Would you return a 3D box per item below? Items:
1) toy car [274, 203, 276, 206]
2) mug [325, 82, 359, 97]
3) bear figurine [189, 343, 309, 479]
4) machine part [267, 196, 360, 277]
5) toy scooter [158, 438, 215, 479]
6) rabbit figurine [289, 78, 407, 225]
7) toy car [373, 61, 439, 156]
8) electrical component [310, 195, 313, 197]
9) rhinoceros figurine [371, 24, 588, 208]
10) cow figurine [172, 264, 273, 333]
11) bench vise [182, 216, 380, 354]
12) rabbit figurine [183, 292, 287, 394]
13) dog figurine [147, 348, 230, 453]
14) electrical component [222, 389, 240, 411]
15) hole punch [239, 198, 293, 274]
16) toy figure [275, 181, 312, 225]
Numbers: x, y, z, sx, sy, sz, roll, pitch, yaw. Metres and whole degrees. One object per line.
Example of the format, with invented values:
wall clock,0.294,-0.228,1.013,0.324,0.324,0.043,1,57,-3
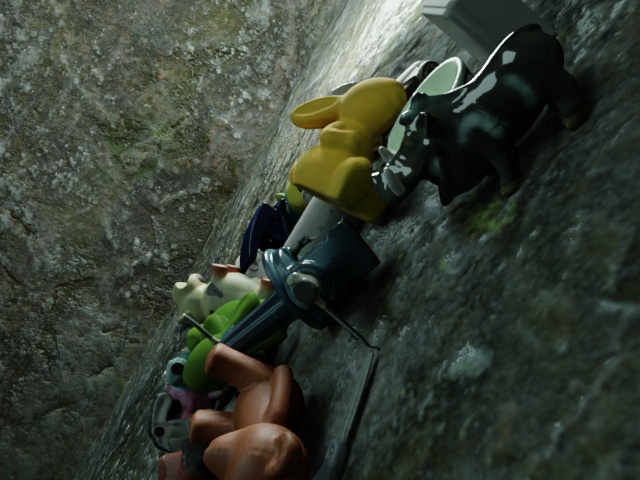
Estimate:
toy car,-0.040,-0.110,1.123,0.201,0.056,0.073,-58,15,9
mug,0.065,-0.186,0.867,0.081,0.109,0.107,-36,71,45
bear figurine,-0.074,0.192,0.516,0.196,0.132,0.120,-70,-6,-81
machine part,-0.002,-0.002,0.765,0.243,0.079,0.079,-58,15,3
toy scooter,-0.178,0.334,0.714,0.184,0.075,0.135,134,140,-64
rabbit figurine,0.043,-0.126,0.681,0.163,0.121,0.173,33,97,43
toy car,0.097,-0.185,0.781,0.202,0.053,0.089,-48,16,-12
electrical component,0.022,-0.095,0.835,0.078,0.102,0.045,123,164,-50
rhinoceros figurine,0.128,-0.093,0.461,0.190,0.112,0.073,-43,24,27
cow figurine,-0.158,0.105,0.894,0.085,0.195,0.127,21,-99,-70
bench vise,-0.039,0.072,0.628,0.240,0.128,0.224,-38,12,11
rabbit figurine,-0.120,0.155,0.757,0.159,0.121,0.170,-39,3,17
dog figurine,-0.214,0.248,0.928,0.219,0.108,0.191,-173,101,-82
electrical component,-0.112,0.254,0.702,0.119,0.048,0.075,-59,14,-1
hole punch,-0.100,-0.002,0.947,0.142,0.092,0.116,129,129,-67
toy figure,-0.026,-0.084,0.949,0.082,0.089,0.180,-34,-4,-25
